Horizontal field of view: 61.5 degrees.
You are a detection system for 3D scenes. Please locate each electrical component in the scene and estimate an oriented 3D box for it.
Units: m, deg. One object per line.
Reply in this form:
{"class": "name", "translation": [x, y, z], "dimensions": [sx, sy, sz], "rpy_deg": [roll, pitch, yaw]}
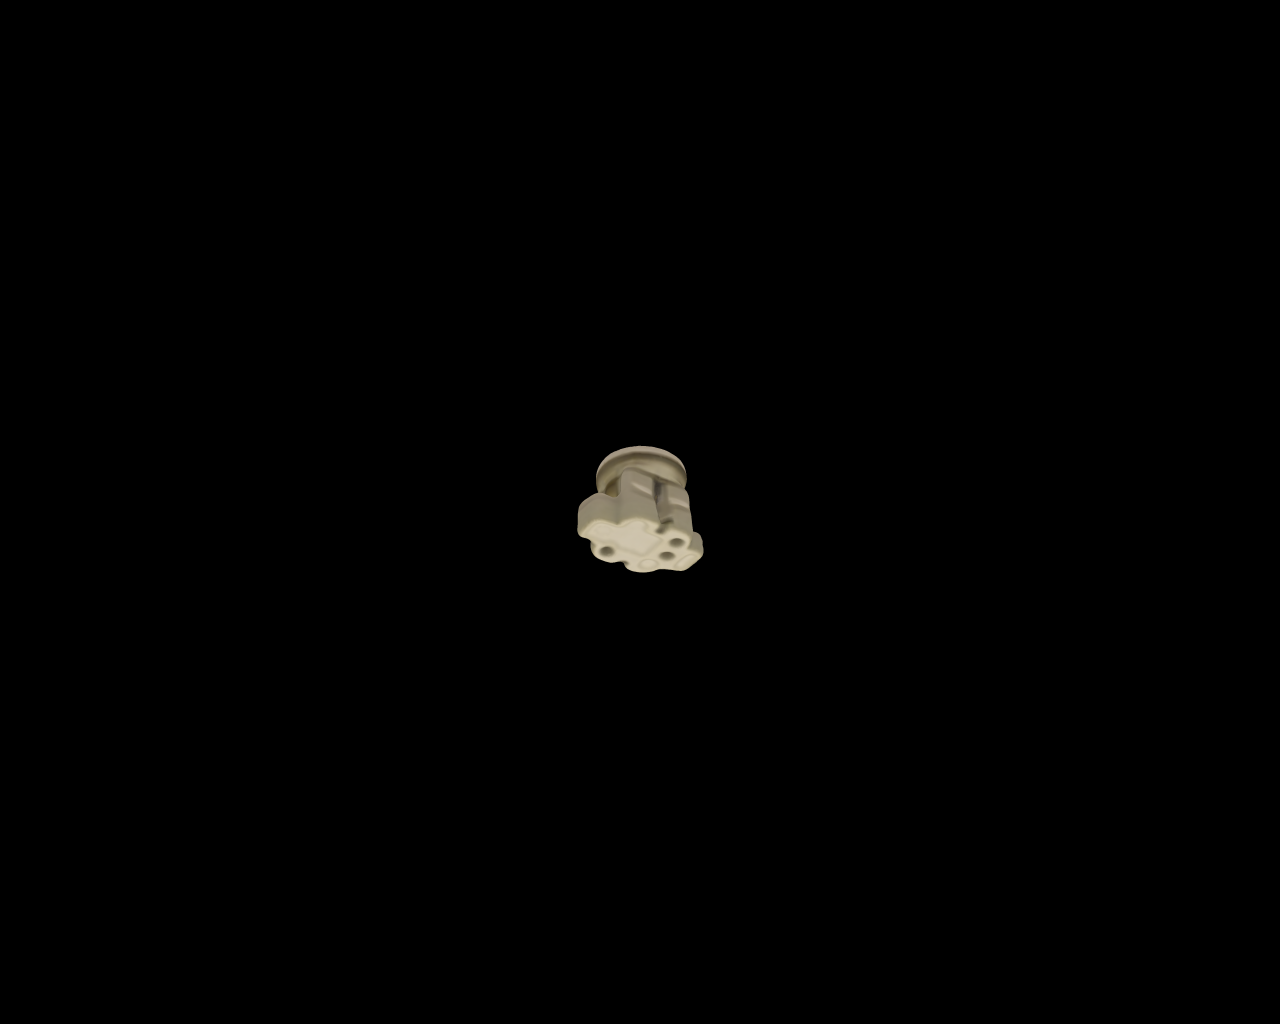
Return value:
{"class": "electrical component", "translation": [0.001, -0.003, 0.650], "dimensions": [0.078, 0.057, 0.058], "rpy_deg": [21, -40, -26]}
